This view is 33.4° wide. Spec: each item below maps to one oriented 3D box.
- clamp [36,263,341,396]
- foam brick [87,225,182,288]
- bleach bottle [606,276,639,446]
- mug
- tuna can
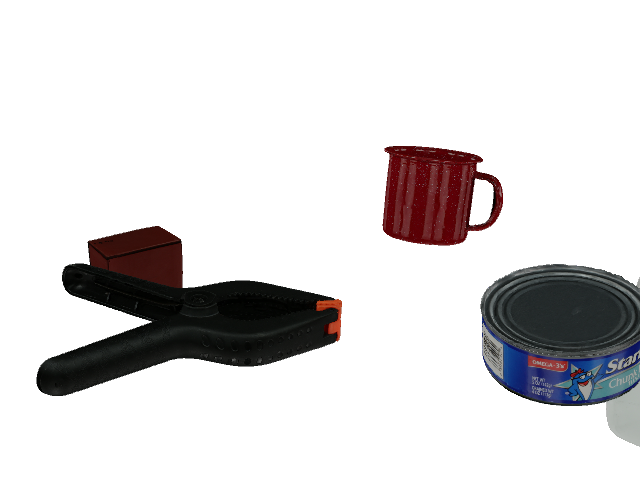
[{"bbox_3d":[-0.092,0.053,0.752,0.209,0.036,0.165,-3,25,-13],"label":"clamp"},{"bbox_3d":[-0.179,0.023,1.033,0.078,0.051,0.053,-14,24,-29],"label":"foam brick"},{"bbox_3d":[0.267,0.066,0.754,0.103,0.068,0.250,11,22,20],"label":"bleach bottle"},{"bbox_3d":[0.114,-0.041,1.007,0.117,0.081,0.093,9,12,17],"label":"mug"},{"bbox_3d":[0.126,0.048,0.549,0.086,0.034,0.086,-4,28,2],"label":"tuna can"}]
